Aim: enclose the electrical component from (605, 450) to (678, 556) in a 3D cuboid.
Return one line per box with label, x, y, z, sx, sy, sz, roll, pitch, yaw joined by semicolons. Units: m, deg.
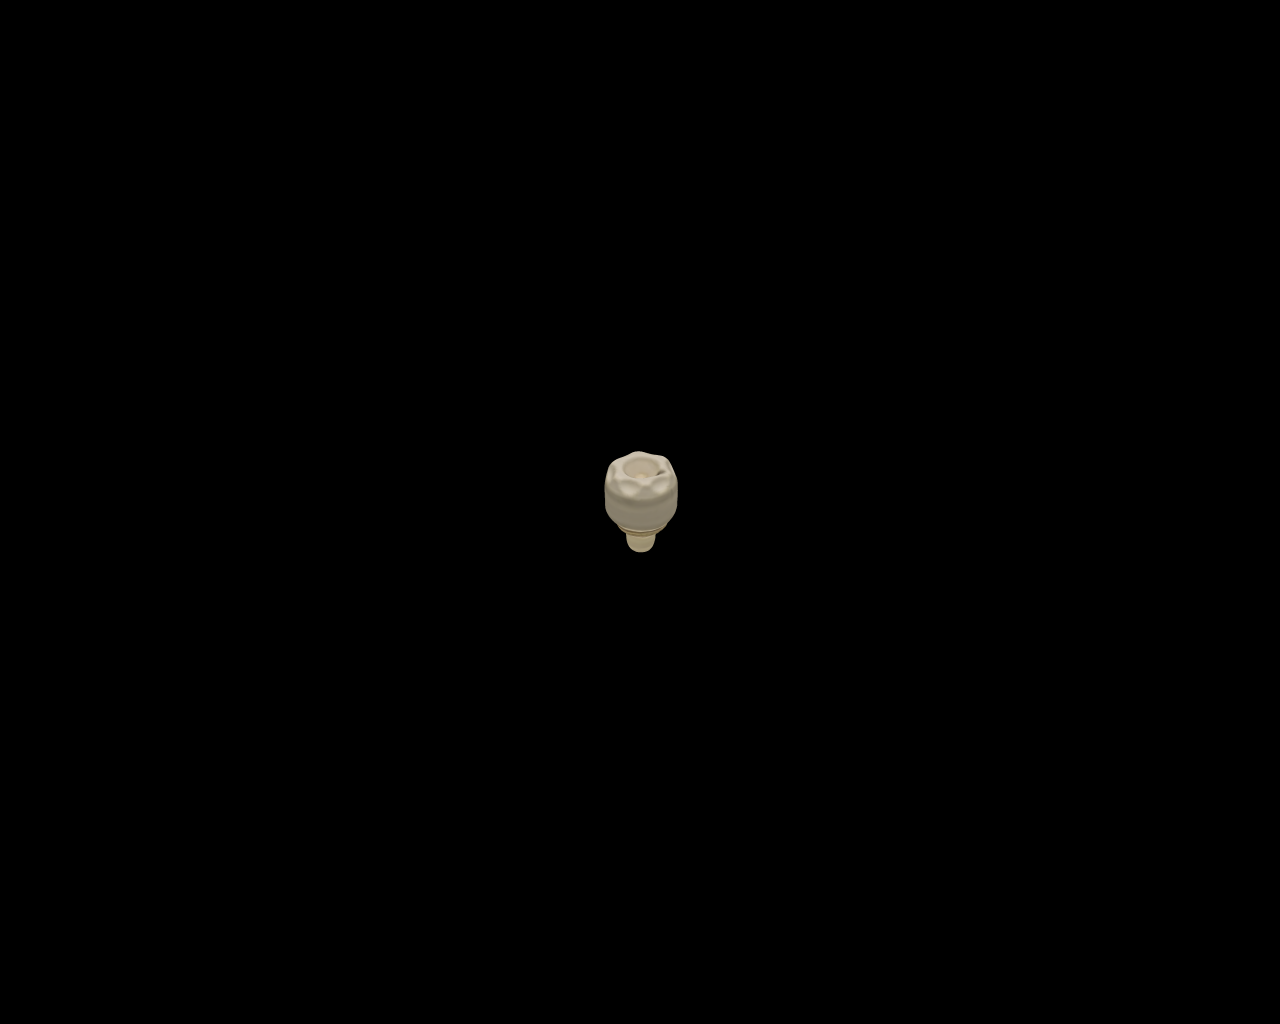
electrical component;0.001;-0.003;0.650;0.043;0.062;0.043;0;36;0
